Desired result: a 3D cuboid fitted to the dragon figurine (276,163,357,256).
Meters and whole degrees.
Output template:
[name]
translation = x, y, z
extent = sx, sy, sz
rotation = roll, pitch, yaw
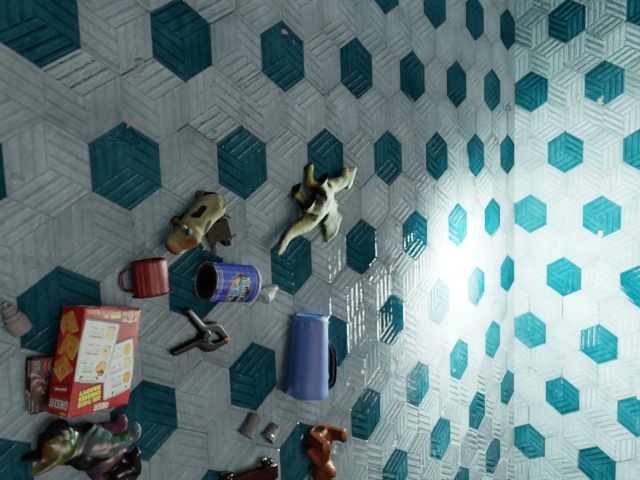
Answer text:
[dragon figurine]
translation = 0.005, -0.080, 1.594
extent = 0.122, 0.417, 0.238
rotation = 10, -26, 37
